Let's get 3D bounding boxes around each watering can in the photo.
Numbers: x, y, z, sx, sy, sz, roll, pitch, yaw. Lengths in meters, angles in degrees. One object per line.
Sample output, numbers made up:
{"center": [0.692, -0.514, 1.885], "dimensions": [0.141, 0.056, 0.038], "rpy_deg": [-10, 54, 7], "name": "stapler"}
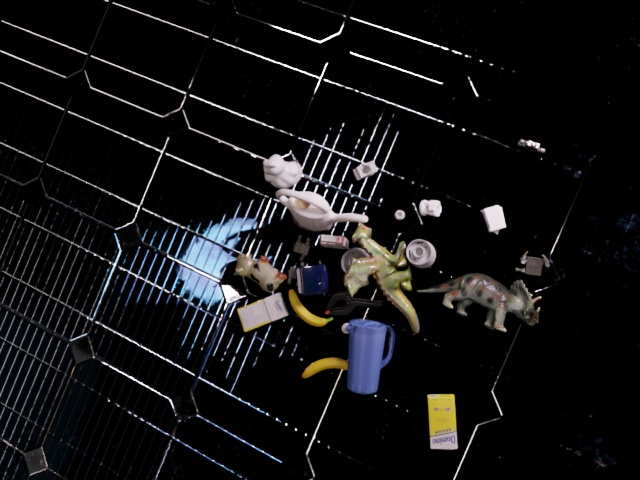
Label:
{"center": [0.006, -0.092, 1.830], "dimensions": [0.349, 0.221, 0.105], "rpy_deg": [20, 74, 12], "name": "watering can"}

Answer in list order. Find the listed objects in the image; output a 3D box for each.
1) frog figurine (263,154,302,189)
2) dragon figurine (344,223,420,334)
{"center": [-0.141, -0.252, 1.900], "dimensions": [0.137, 0.159, 0.123], "rpy_deg": [-5, 88, 11], "name": "frog figurine"}
{"center": [0.203, 0.138, 1.795], "dimensions": [0.243, 0.121, 0.413], "rpy_deg": [-9, 82, -2], "name": "dragon figurine"}
